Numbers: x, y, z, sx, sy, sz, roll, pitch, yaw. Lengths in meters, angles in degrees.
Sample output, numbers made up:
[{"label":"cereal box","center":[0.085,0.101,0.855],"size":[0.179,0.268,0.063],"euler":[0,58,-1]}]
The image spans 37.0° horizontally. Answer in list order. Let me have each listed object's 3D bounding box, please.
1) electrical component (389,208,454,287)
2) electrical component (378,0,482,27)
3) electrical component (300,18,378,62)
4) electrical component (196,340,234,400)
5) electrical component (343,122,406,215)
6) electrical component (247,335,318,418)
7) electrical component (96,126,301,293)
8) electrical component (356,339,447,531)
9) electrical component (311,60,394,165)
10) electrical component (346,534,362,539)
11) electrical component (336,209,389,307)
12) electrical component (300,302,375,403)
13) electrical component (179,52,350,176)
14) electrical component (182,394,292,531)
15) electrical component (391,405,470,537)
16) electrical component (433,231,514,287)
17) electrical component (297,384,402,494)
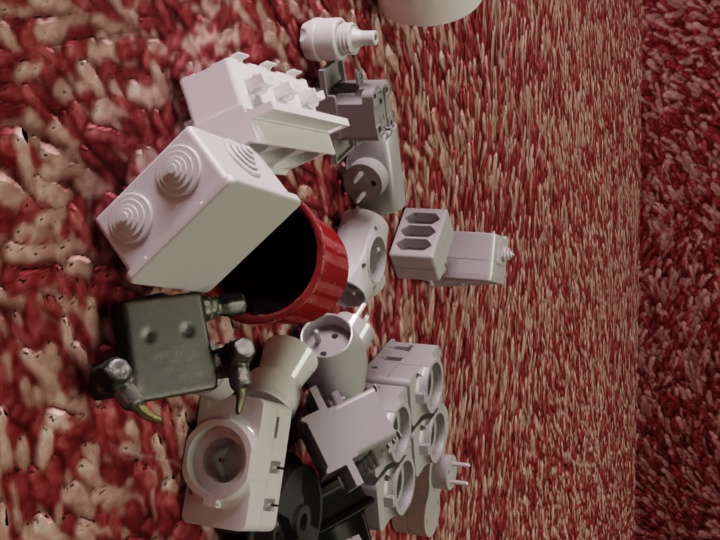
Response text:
[{"label":"electrical component","center":[0.069,-0.015,1.112],"size":[0.076,0.047,0.065],"euler":[68,33,-47]},{"label":"electrical component","center":[0.064,-0.267,0.994],"size":[0.060,0.108,0.108],"euler":[79,26,-45]},{"label":"electrical component","center":[-0.016,-0.185,0.863],"size":[0.035,0.061,0.035],"euler":[3,90,-68]},{"label":"electrical component","center":[-0.105,0.065,0.709],"size":[0.065,0.044,0.044],"euler":[43,54,-68]},{"label":"electrical component","center":[0.009,-0.085,0.960],"size":[0.079,0.044,0.077],"euler":[-51,139,-55]},{"label":"electrical component","center":[-0.061,0.083,0.811],"size":[0.055,0.045,0.045],"euler":[-65,150,-41]},{"label":"electrical component","center":[-0.097,-0.035,0.646],"size":[0.048,0.100,0.100],"euler":[52,15,18]},{"label":"electrical component","center":[0.029,0.152,1.022],"size":[0.186,0.060,0.105],"euler":[-42,131,-60]},{"label":"electrical component","center":[-0.007,-0.132,0.889],"size":[0.042,0.064,0.081],"euler":[-51,139,-54]},{"label":"electrical component","center":[-0.022,0.273,0.801],"size":[0.089,0.062,0.150],"euler":[60,-25,26]},{"label":"electrical component","center":[0.000,0.000,0.950],"size":[0.079,0.044,0.077],"euler":[65,35,-49]},{"label":"electrical component","center":[-0.014,0.062,0.903],"size":[0.079,0.044,0.077],"euler":[-57,154,-29]},{"label":"electrical component","center":[-0.070,-0.104,0.737],"size":[0.121,0.079,0.063],"euler":[-6,76,-68]},{"label":"electrical component","center":[-0.087,0.133,0.749],"size":[0.056,0.050,0.089],"euler":[33,63,-65]},{"label":"electrical component","center":[0.080,0.212,1.138],"size":[0.052,0.074,0.138],"euler":[27,68,-66]},{"label":"electrical component","center":[0.120,-0.011,1.175],"size":[0.062,0.096,0.061],"euler":[12,83,-68]},{"label":"electrical component","center":[-0.010,0.129,0.842],"size":[0.078,0.063,0.121],"euler":[63,-11,11]}]
